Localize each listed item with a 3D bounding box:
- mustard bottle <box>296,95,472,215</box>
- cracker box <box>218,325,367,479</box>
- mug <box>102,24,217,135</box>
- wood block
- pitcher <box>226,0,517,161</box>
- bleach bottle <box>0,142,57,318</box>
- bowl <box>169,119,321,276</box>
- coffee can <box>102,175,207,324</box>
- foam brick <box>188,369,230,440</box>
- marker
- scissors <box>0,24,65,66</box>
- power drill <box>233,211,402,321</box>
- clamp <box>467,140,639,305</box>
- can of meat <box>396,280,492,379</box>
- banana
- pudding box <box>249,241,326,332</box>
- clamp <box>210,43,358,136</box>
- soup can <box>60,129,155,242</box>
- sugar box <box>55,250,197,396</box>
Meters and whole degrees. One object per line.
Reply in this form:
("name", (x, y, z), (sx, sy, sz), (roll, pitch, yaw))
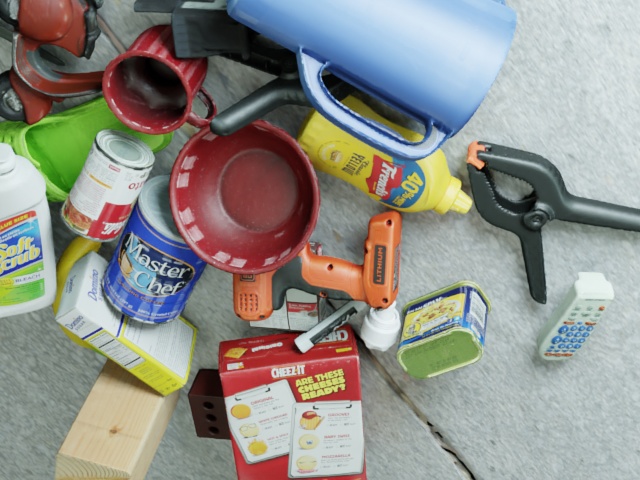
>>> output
("mustard bottle", (0.071, -0.079, 1.097), (0.191, 0.058, 0.096), (28, 141, -8))
("cracker box", (-0.030, 0.212, 1.307), (0.164, 0.072, 0.214), (-7, 124, -3))
("mug", (-0.153, -0.159, 1.082), (0.117, 0.081, 0.093), (36, 126, -12))
("wood block", (-0.242, 0.225, 1.307), (0.091, 0.206, 0.090), (15, 127, 4))
("pitcher", (0.040, -0.190, 0.958), (0.242, 0.149, 0.145), (25, 125, -9))
("bleach bottle", (-0.347, -0.012, 1.173), (0.102, 0.068, 0.251), (-10, 145, -16))
("bowl", (-0.071, -0.047, 1.099), (0.162, 0.055, 0.162), (3, 100, 14))
("coffee can", (-0.175, 0.011, 1.199), (0.102, 0.102, 0.140), (27, 127, -6))
("foam brick", (-0.133, 0.211, 1.366), (0.053, 0.051, 0.078), (2, 126, 13))
("marker", (0.024, 0.087, 1.226), (0.121, 0.020, 0.020), (-36, 113, 3))
("scissors", (-0.374, -0.225, 1.132), (0.201, 0.016, 0.096), (40, 126, -16))
("power drill", (-0.008, 0.001, 1.152), (0.188, 0.057, 0.184), (3, 103, 14))
("clamp", (0.223, -0.023, 1.114), (0.210, 0.036, 0.165), (33, 126, -15))
("can of meat", (0.138, 0.102, 1.198), (0.102, 0.084, 0.057), (-24, 116, 28))
("banana", (-0.296, 0.062, 1.311), (0.069, 0.037, 0.198), (1, 128, -5))
("pudding box", (-0.042, 0.052, 1.236), (0.090, 0.039, 0.113), (4, 124, 12))
("clamp", (-0.033, -0.169, 1.052), (0.171, 0.120, 0.039), (-13, 154, -1))
("soup can", (-0.224, -0.058, 1.127), (0.068, 0.068, 0.102), (28, 118, -7))
("sugar box", (-0.226, 0.100, 1.263), (0.048, 0.093, 0.176), (-32, 124, 31))
